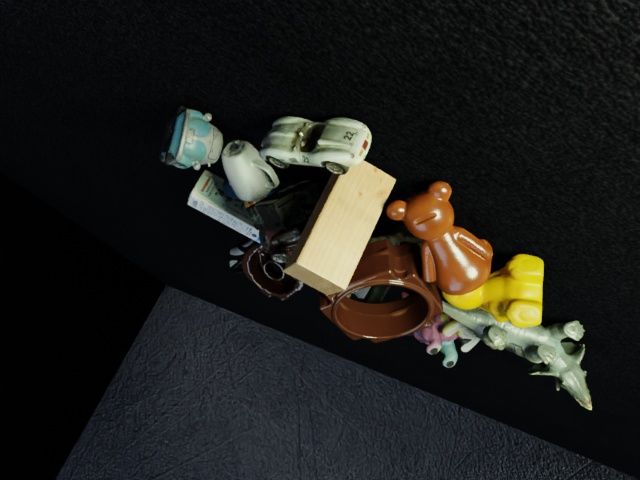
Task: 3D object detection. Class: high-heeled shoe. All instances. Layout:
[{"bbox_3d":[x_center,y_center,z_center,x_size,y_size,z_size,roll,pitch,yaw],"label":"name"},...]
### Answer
[{"bbox_3d":[-0.150,0.044,1.422,0.249,0.145,0.086,16,175,45],"label":"high-heeled shoe"}]

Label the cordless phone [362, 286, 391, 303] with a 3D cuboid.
[{"bbox_3d":[0.137,0.103,1.138,0.088,0.184,0.147,36,161,-17],"label":"cordless phone"}]

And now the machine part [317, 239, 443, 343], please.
[{"bbox_3d":[0.113,0.103,1.002,0.202,0.087,0.200,-21,134,24],"label":"machine part"}]

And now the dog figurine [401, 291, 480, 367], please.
[{"bbox_3d":[0.287,0.192,1.342,0.108,0.191,0.219,33,-165,-32],"label":"dog figurine"}]

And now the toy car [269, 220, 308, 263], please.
[{"bbox_3d":[-0.024,-0.014,1.035,0.202,0.089,0.053,-12,148,33],"label":"toy car"}]

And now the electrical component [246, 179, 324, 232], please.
[{"bbox_3d":[-0.054,-0.067,1.014,0.115,0.134,0.058,3,119,56],"label":"electrical component"}]

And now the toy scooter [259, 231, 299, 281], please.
[{"bbox_3d":[-0.039,0.012,1.166,0.135,0.075,0.183,-16,125,32],"label":"toy scooter"}]

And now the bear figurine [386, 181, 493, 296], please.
[{"bbox_3d":[0.199,-0.008,0.888,0.195,0.120,0.132,56,-160,-10],"label":"bear figurine"}]

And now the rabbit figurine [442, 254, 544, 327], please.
[{"bbox_3d":[0.310,0.088,0.969,0.173,0.121,0.162,-1,177,16],"label":"rabbit figurine"}]

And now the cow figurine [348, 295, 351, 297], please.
[{"bbox_3d":[0.039,0.101,1.436,0.127,0.085,0.194,23,161,30],"label":"cow figurine"}]

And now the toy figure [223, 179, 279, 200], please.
[{"bbox_3d":[-0.140,-0.112,1.118,0.155,0.057,0.064,4,-165,42],"label":"toy figure"}]

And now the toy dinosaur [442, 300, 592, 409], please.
[{"bbox_3d":[0.417,0.204,1.170,0.405,0.131,0.192,28,163,15],"label":"toy dinosaur"}]

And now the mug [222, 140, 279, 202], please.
[{"bbox_3d":[-0.134,-0.133,1.015,0.110,0.081,0.107,20,153,34],"label":"mug"}]

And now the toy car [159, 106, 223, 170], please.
[{"bbox_3d":[-0.235,-0.177,0.996,0.103,0.109,0.162,14,177,-23],"label":"toy car"}]

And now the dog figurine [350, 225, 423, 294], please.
[{"bbox_3d":[0.112,0.050,1.071,0.191,0.121,0.172,3,150,13],"label":"dog figurine"}]

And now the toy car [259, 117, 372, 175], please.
[{"bbox_3d":[-0.014,-0.147,0.813,0.202,0.073,0.056,12,161,37],"label":"toy car"}]

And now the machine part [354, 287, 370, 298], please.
[{"bbox_3d":[0.103,0.083,1.302,0.079,0.079,0.243,20,163,17],"label":"machine part"}]

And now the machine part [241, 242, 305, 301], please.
[{"bbox_3d":[-0.111,0.068,1.363,0.180,0.056,0.179,13,126,18],"label":"machine part"}]
